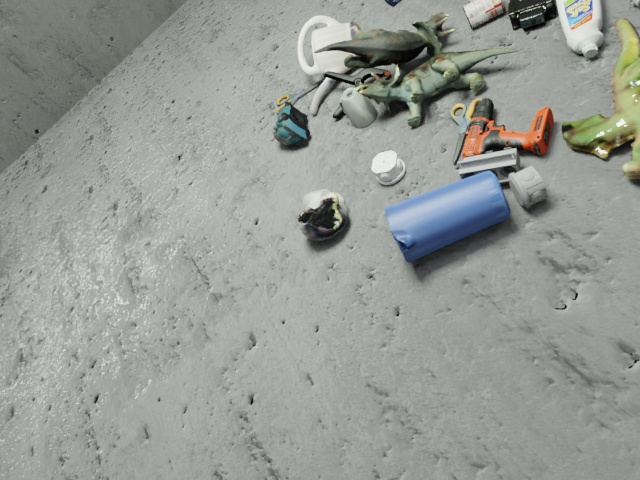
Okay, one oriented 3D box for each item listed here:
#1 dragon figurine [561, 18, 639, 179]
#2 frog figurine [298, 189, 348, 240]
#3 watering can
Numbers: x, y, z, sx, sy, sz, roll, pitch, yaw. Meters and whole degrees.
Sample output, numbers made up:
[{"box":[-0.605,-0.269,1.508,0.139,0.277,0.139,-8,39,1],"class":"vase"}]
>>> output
[{"box":[0.612,-0.279,1.054,0.240,0.120,0.420,-31,43,24],"class":"dragon figurine"},{"box":[0.004,-0.067,1.336,0.137,0.122,0.160,-53,8,2],"class":"frog figurine"},{"box":[0.043,-0.581,1.674,0.224,0.103,0.351,-10,77,12],"class":"watering can"}]
